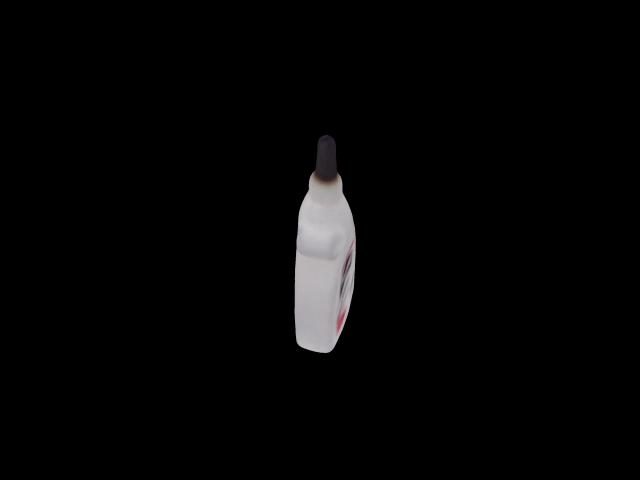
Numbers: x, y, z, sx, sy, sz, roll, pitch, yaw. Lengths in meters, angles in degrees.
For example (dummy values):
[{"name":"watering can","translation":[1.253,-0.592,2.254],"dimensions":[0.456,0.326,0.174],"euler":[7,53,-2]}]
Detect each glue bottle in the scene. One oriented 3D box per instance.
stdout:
[{"name":"glue bottle","translation":[0.004,0.001,0.400],"dimensions":[0.037,0.173,0.078],"euler":[9,46,9]}]
